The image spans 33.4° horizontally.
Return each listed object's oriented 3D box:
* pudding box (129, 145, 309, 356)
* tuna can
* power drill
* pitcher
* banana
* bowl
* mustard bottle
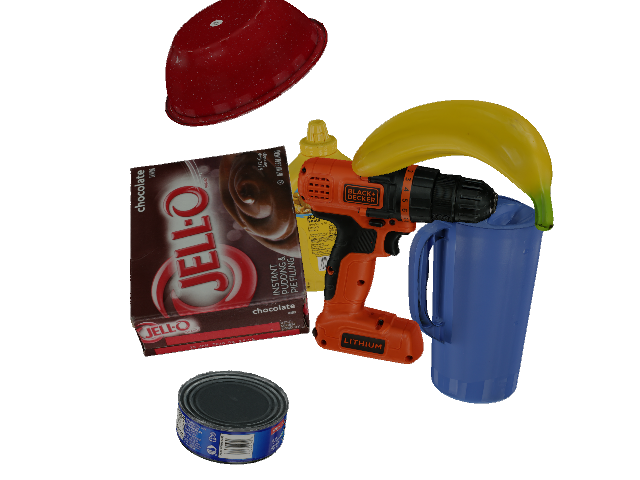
[{"bbox_3d":[-0.056,0.004,0.580,0.090,0.113,0.039,-8,-43,-1],"label":"pudding box"},{"bbox_3d":[-0.069,0.136,0.826,0.086,0.034,0.086,6,22,-3],"label":"tuna can"},{"bbox_3d":[0.066,0.018,0.997,0.185,0.188,0.057,9,20,17],"label":"power drill"},{"bbox_3d":[0.187,0.073,1.302,0.149,0.243,0.144,7,20,13],"label":"pitcher"},{"bbox_3d":[0.087,-0.061,0.708,0.037,0.069,0.198,27,-3,-35],"label":"banana"},{"bbox_3d":[-0.078,-0.171,0.941,0.162,0.055,0.162,-20,34,14],"label":"bowl"},{"bbox_3d":[0.003,-0.041,1.188,0.096,0.192,0.058,-9,25,-9],"label":"mustard bottle"}]
